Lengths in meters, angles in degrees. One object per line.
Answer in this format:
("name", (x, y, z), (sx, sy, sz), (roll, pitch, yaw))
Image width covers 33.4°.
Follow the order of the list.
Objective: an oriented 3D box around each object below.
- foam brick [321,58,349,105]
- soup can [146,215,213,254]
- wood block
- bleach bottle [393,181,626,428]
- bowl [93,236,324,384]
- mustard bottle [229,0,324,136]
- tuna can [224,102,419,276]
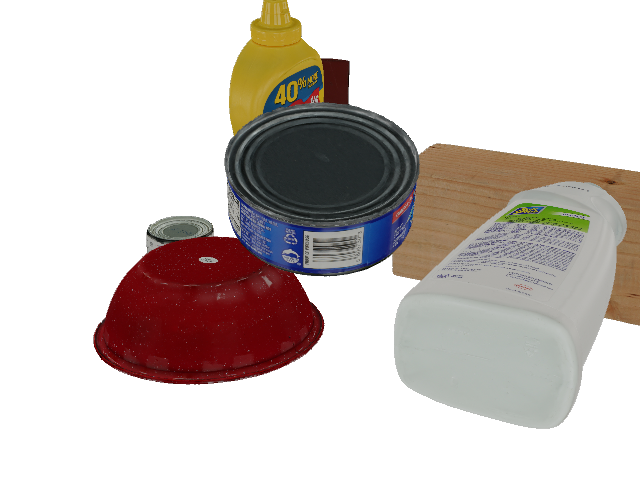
("foam brick", (-0.013, -0.168, 1.139), (0.078, 0.051, 0.053), (-2, 12, -19))
("soup can", (-0.140, 0.034, 1.079), (0.068, 0.102, 0.068), (0, 23, 0))
("wood block", (0.167, -0.010, 0.825), (0.206, 0.090, 0.090), (11, 25, 27))
("bleach bottle", (0.137, 0.018, 0.640), (0.103, 0.068, 0.250), (12, 26, 26))
("bowl", (-0.078, 0.038, 0.741), (0.162, 0.055, 0.162), (-1, 21, 0))
("mustard bottle", (-0.035, -0.108, 0.889), (0.058, 0.192, 0.096), (21, 37, 34))
("tuna can", (0.001, -0.024, 0.477), (0.086, 0.034, 0.086), (1, 42, -1))
